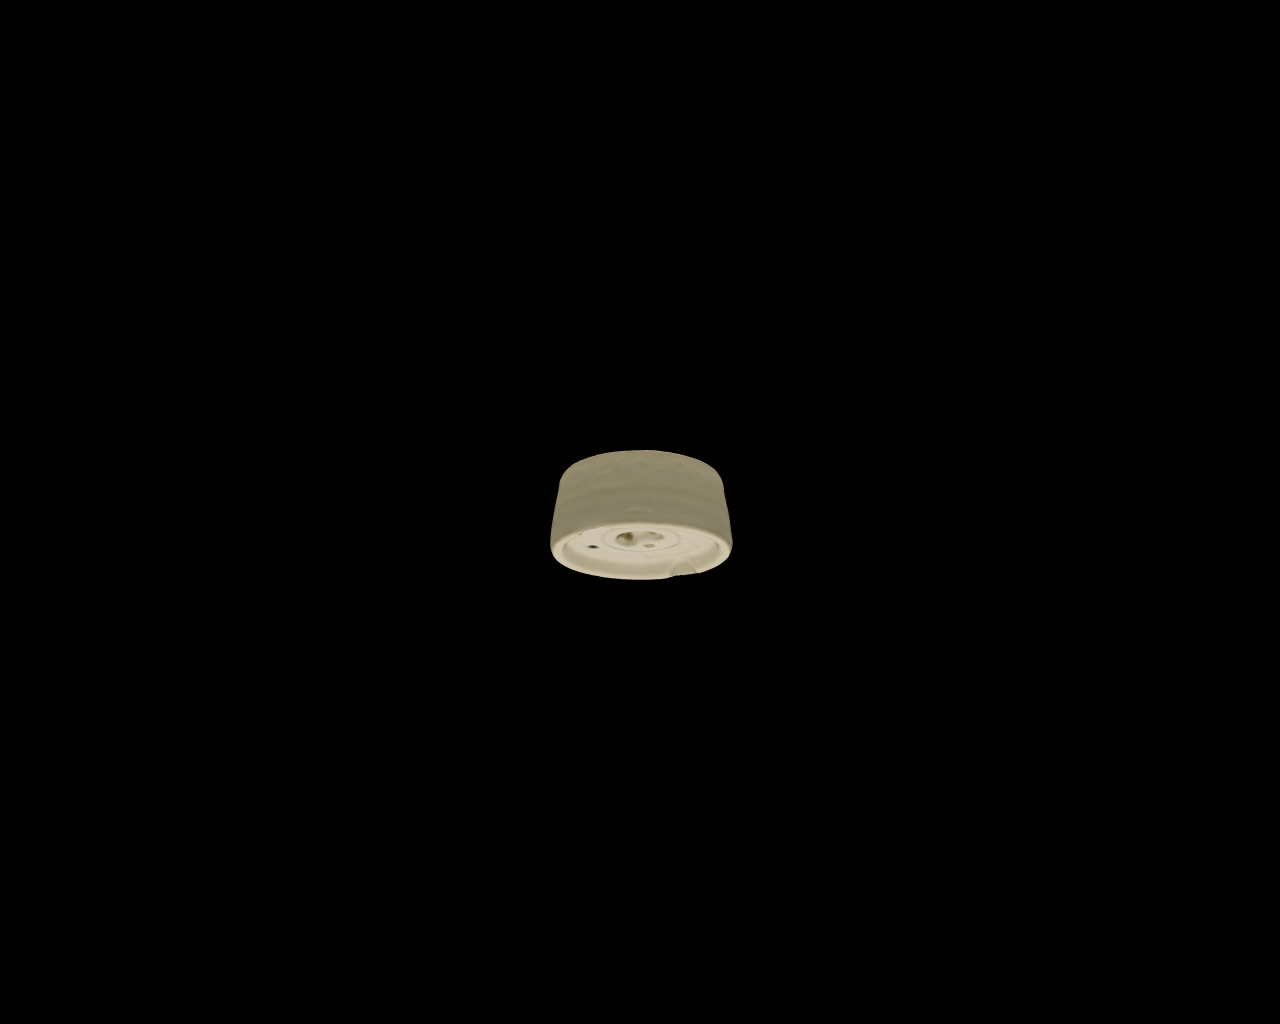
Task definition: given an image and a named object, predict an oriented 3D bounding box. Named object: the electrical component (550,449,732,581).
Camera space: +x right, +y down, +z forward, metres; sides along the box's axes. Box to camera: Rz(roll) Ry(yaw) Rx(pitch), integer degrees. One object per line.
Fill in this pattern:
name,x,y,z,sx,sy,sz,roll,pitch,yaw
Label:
electrical component,0.001,-0.003,0.650,0.108,0.060,0.108,0,-20,0
